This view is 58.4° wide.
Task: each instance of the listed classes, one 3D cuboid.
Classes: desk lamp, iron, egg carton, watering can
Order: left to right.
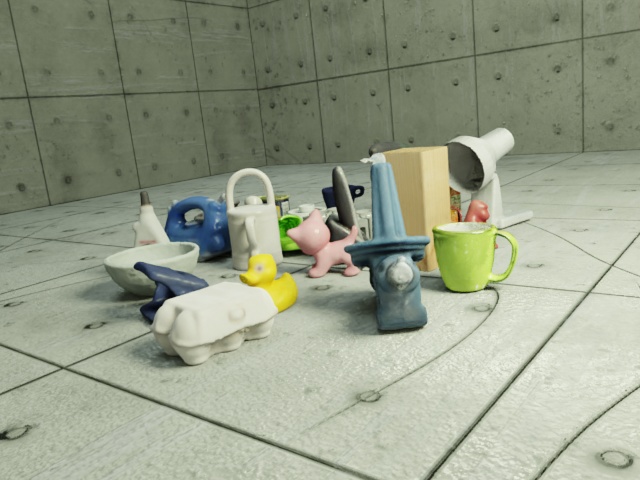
[{"bbox_3d":[-0.285,-0.035,1.291,0.257,0.141,0.119,3,15,36],"label":"iron"},{"bbox_3d":[-0.134,0.104,0.740,0.151,0.069,0.107,-17,16,-42],"label":"egg carton"},{"bbox_3d":[-0.137,-0.046,1.142,0.101,0.194,0.172,-11,13,-24],"label":"watering can"},{"bbox_3d":[0.365,-0.134,1.261,0.204,0.214,0.117,-15,15,-36],"label":"desk lamp"}]

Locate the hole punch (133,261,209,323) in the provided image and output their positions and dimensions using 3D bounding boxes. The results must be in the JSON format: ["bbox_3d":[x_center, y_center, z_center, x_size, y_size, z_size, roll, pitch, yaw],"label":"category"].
[{"bbox_3d":[-0.229,0.071,0.889,0.101,0.091,0.108,-13,14,-31],"label":"hole punch"}]

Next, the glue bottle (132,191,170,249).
[{"bbox_3d":[-0.332,-0.010,1.119,0.078,0.173,0.037,-6,12,2],"label":"glue bottle"}]

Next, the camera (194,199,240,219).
[{"bbox_3d":[-0.220,-0.050,1.428,0.136,0.101,0.143,0,14,28],"label":"camera"}]

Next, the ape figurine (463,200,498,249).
[{"bbox_3d":[0.305,-0.031,1.104,0.076,0.092,0.078,0,14,28],"label":"ape figurine"}]

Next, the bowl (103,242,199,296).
[{"bbox_3d":[-0.295,0.057,1.025,0.167,0.075,0.167,-6,12,1],"label":"bowl"}]

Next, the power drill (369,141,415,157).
[{"bbox_3d":[0.188,-0.134,1.362,0.075,0.208,0.230,2,14,32],"label":"power drill"}]

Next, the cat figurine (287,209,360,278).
[{"bbox_3d":[0.009,0.004,1.022,0.127,0.118,0.067,-4,12,8],"label":"cat figurine"}]

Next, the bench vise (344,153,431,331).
[{"bbox_3d":[0.103,-0.004,0.765,0.122,0.220,0.207,-10,13,-17],"label":"bench vise"}]

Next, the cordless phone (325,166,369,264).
[{"bbox_3d":[0.052,-0.055,1.113,0.094,0.185,0.147,-6,12,-2],"label":"cordless phone"}]

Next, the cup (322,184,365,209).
[{"bbox_3d":[0.065,-0.097,1.521,0.118,0.095,0.091,-10,13,-17],"label":"cup"}]

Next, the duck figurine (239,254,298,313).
[{"bbox_3d":[-0.081,0.062,0.869,0.077,0.086,0.105,5,16,42],"label":"duck figurine"}]
